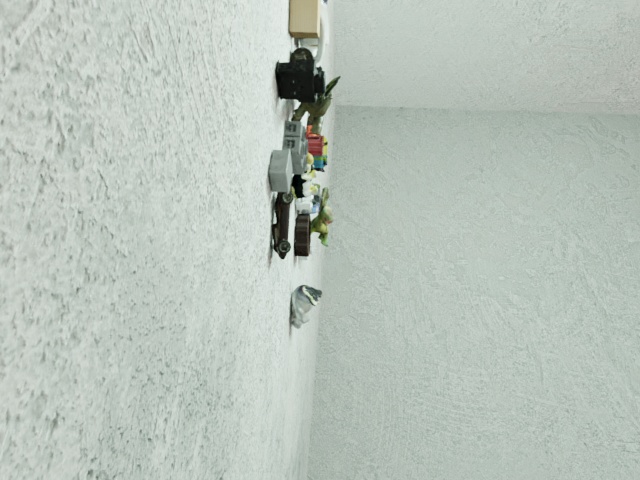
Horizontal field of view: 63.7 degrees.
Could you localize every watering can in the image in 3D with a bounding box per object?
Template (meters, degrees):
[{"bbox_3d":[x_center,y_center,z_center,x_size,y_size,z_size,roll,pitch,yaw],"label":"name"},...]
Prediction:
[{"bbox_3d":[-0.030,-0.734,1.815,0.351,0.104,0.222,-135,-139,-73],"label":"watering can"}]

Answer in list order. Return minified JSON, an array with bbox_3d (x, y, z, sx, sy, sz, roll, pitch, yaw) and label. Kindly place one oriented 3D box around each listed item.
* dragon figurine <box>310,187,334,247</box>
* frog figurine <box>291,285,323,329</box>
[{"bbox_3d":[0.007,-0.113,2.242,0.415,0.122,0.240,-113,-142,-73],"label":"dragon figurine"},{"bbox_3d":[-0.075,0.256,1.991,0.157,0.122,0.140,-50,-159,21],"label":"frog figurine"}]
